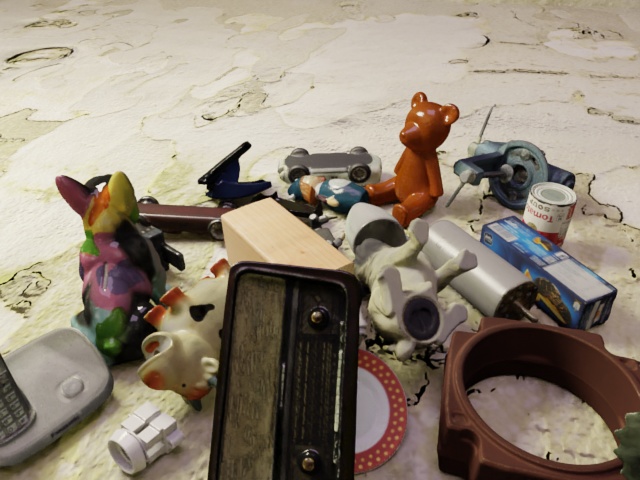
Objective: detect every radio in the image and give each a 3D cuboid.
[{"bbox_3d":[-0.028,0.140,0.517,0.131,0.073,0.229,3,78,2],"label":"radio"}]

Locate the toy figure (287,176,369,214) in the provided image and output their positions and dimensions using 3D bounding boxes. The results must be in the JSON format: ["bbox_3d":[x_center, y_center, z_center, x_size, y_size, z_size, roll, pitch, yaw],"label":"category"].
[{"bbox_3d":[0.010,-0.085,0.960,0.155,0.057,0.064,15,2,24],"label":"toy figure"}]

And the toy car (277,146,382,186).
[{"bbox_3d":[0.018,-0.138,1.036,0.202,0.056,0.073,-2,41,2],"label":"toy car"}]

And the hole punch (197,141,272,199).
[{"bbox_3d":[-0.153,-0.107,0.959,0.116,0.092,0.142,-36,17,-6],"label":"hole punch"}]

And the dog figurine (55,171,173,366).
[{"bbox_3d":[-0.264,0.023,0.675,0.109,0.218,0.192,-5,34,1],"label":"dog figurine"}]

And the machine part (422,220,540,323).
[{"bbox_3d":[0.214,0.042,0.751,0.079,0.079,0.243,-18,39,-22],"label":"machine part"}]

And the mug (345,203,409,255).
[{"bbox_3d":[0.090,-0.016,0.843,0.109,0.080,0.107,8,24,-18],"label":"mug"}]

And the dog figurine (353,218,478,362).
[{"bbox_3d":[0.088,0.073,0.692,0.121,0.190,0.172,41,64,-10],"label":"dog figurine"}]

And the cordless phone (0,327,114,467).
[{"bbox_3d":[-0.313,0.125,0.560,0.089,0.184,0.146,21,41,35],"label":"cordless phone"}]

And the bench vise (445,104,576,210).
[{"bbox_3d":[0.316,-0.131,0.951,0.240,0.128,0.224,-11,44,-35],"label":"bench vise"}]

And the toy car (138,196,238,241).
[{"bbox_3d":[-0.229,-0.033,0.894,0.202,0.053,0.089,2,30,-2],"label":"toy car"}]

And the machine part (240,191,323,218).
[{"bbox_3d":[-0.060,-0.054,0.925,0.139,0.039,0.084,12,21,18],"label":"machine part"}]

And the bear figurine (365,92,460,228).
[{"bbox_3d":[0.158,-0.139,0.910,0.132,0.195,0.120,-24,44,-27],"label":"bear figurine"}]

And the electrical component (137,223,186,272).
[{"bbox_3d":[-0.256,0.020,0.803,0.119,0.074,0.048,30,45,32],"label":"electrical component"}]

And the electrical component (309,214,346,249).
[{"bbox_3d":[-0.002,-0.002,0.849,0.078,0.045,0.102,-6,35,-10],"label":"electrical component"}]

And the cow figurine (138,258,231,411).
[{"bbox_3d":[-0.143,0.114,0.646,0.127,0.085,0.195,45,31,3],"label":"cow figurine"}]

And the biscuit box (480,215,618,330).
[{"bbox_3d":[0.312,0.043,0.761,0.059,0.062,0.203,-16,37,-19],"label":"biscuit box"}]

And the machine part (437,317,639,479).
[{"bbox_3d":[0.228,0.177,0.554,0.201,0.087,0.201,7,35,13],"label":"machine part"}]

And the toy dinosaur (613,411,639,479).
[{"bbox_3d":[0.217,0.245,0.364,0.405,0.131,0.192,-26,61,-16],"label":"toy dinosaur"}]
